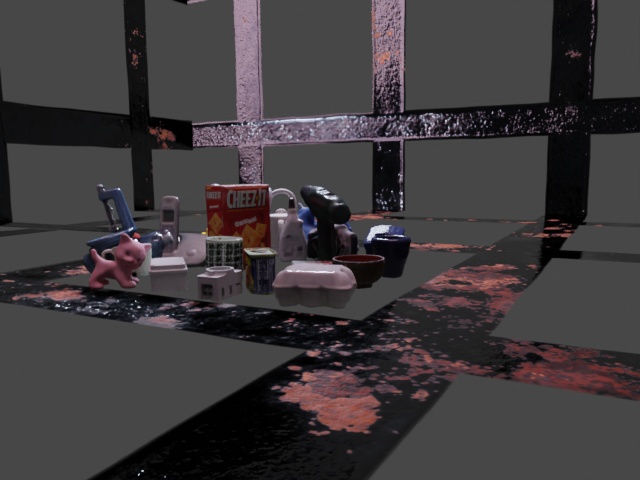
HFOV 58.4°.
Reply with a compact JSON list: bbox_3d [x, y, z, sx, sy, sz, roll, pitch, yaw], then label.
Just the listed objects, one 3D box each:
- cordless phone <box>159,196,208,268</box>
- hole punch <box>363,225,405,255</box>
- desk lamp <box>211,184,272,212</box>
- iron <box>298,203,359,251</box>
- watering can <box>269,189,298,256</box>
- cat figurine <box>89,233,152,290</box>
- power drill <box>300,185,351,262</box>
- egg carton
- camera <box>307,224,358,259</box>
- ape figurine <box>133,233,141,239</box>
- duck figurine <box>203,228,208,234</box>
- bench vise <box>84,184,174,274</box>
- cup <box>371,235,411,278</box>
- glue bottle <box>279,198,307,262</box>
[{"bbox_3d":[-0.351,-0.020,1.476,0.147,0.185,0.094,0,7,7],"label":"cordless phone"},{"bbox_3d":[0.180,0.007,1.588,0.108,0.091,0.101,2,7,19],"label":"hole punch"},{"bbox_3d":[-0.236,-0.052,1.604,0.204,0.213,0.117,-4,8,-23],"label":"desk lamp"},{"bbox_3d":[0.018,-0.044,1.815,0.257,0.141,0.119,5,9,38],"label":"iron"},{"bbox_3d":[-0.117,-0.055,1.702,0.101,0.194,0.172,-4,8,-25],"label":"watering can"},{"bbox_3d":[-0.432,0.043,1.241,0.128,0.118,0.067,-2,7,-8],"label":"cat figurine"},{"bbox_3d":[0.005,-0.031,1.437,0.076,0.208,0.229,-4,8,-25],"label":"power drill"},{"bbox_3d":[-0.009,0.085,1.063,0.150,0.069,0.107,1,7,11],"label":"egg carton"},{"bbox_3d":[0.014,0.006,1.578,0.142,0.101,0.137,4,9,35],"label":"camera"},{"bbox_3d":[-0.482,0.027,1.485,0.075,0.092,0.078,5,9,41],"label":"ape figurine"},{"bbox_3d":[-0.311,0.002,1.695,0.104,0.086,0.078,3,8,29],"label":"duck figurine"},{"bbox_3d":[-0.469,-0.027,1.398,0.208,0.220,0.121,-3,8,-20],"label":"bench vise"},{"bbox_3d":[0.168,0.038,1.326,0.091,0.095,0.118,2,8,23],"label":"cup"},{"bbox_3d":[-0.074,-0.027,1.555,0.078,0.173,0.037,-1,7,0],"label":"glue bottle"}]
